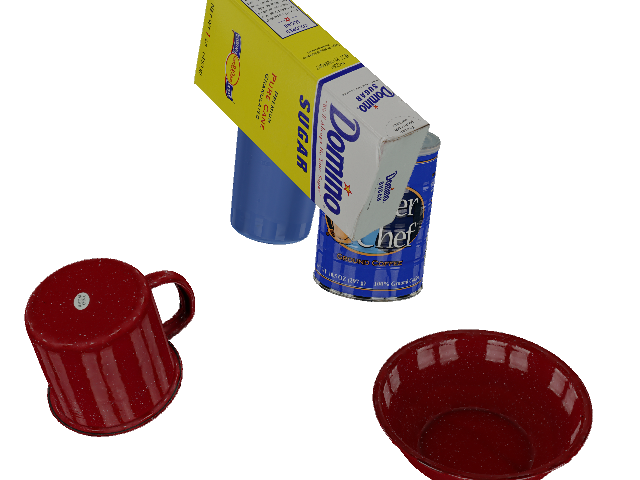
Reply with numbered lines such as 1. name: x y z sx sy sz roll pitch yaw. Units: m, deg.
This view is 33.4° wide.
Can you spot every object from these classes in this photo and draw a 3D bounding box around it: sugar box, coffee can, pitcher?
1. sugar box: -0.012 -0.091 0.706 0.048 0.176 0.093 -26 -30 -32
2. coffee can: 0.050 -0.028 0.966 0.103 0.140 0.103 4 19 -2
3. pitcher: -0.040 -0.119 1.374 0.144 0.243 0.149 2 22 -18

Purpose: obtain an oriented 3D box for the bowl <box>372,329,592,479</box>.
1. bowl: 0.119 0.138 0.804 0.162 0.055 0.162 0 36 0

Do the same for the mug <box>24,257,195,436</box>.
1. mug: -0.133 0.060 0.699 0.117 0.081 0.093 -30 47 -22
